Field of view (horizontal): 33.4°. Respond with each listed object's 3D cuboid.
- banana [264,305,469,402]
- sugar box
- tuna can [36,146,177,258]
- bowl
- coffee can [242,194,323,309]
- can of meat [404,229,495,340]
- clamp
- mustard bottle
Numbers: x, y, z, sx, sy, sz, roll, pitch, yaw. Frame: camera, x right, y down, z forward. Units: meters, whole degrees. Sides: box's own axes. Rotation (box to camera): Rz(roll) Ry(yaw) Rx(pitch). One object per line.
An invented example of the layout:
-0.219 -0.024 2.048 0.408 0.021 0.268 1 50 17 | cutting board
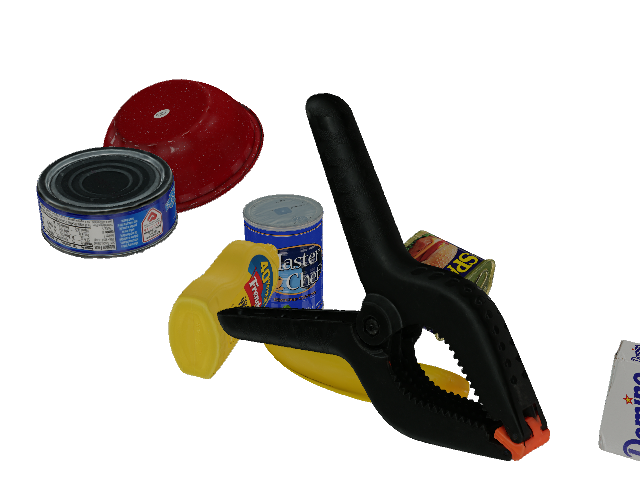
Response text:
0.018 0.088 0.815 0.198 0.037 0.069 22 39 40 | banana
0.324 0.150 0.875 0.176 0.093 0.048 12 24 20 | sugar box
-0.133 -0.026 0.667 0.086 0.034 0.086 1 32 -1 | tuna can
-0.137 -0.098 0.978 0.162 0.162 0.055 0 -42 18 | bowl
-0.047 0.024 1.386 0.103 0.140 0.103 -1 26 0 | coffee can
0.112 0.042 1.069 0.084 0.057 0.101 27 44 29 | can of meat
0.037 0.031 0.562 0.210 0.165 0.036 35 31 30 | clamp
-0.090 0.054 1.112 0.058 0.096 0.191 10 31 18 | mustard bottle
